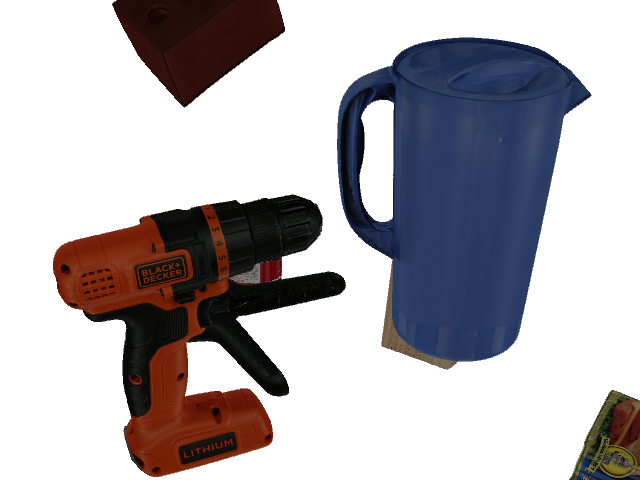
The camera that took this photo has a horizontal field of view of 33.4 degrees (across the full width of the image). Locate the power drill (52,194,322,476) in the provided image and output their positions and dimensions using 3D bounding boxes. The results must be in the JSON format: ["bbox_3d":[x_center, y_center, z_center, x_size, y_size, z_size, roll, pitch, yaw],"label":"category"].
[{"bbox_3d":[-0.081,0.064,0.748,0.184,0.188,0.057,-13,26,-13],"label":"power drill"}]

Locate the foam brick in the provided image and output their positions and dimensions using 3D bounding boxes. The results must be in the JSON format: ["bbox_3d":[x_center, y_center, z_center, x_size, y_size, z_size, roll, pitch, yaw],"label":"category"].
[{"bbox_3d":[-0.069,-0.127,0.610,0.078,0.053,0.051,-39,-26,-9],"label":"foam brick"}]

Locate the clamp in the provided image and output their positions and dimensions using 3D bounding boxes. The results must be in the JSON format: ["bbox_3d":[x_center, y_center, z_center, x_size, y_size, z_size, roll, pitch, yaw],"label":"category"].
[{"bbox_3d":[-0.094,0.074,1.014,0.210,0.036,0.164,7,37,12],"label":"clamp"}]

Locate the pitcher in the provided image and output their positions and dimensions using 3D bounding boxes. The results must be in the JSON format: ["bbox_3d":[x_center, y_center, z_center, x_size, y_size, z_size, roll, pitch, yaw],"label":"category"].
[{"bbox_3d":[0.106,-0.029,0.844,0.149,0.243,0.144,24,36,34],"label":"pitcher"}]

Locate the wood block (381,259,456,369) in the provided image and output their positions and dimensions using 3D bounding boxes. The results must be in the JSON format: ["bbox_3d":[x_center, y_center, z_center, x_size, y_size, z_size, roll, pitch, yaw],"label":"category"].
[{"bbox_3d":[0.138,0.027,1.208,0.090,0.206,0.090,18,26,25],"label":"wood block"}]

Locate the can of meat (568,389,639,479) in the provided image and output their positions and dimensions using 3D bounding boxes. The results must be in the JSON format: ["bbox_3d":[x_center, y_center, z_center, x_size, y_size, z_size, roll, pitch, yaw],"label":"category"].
[{"bbox_3d":[0.237,0.166,0.787,0.084,0.057,0.102,21,40,22],"label":"can of meat"}]

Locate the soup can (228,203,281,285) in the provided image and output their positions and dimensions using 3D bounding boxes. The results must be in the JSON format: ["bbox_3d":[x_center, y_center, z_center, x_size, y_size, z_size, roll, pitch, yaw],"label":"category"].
[{"bbox_3d":[-0.079,0.014,1.259,0.068,0.102,0.068,1,23,-1],"label":"soup can"}]
